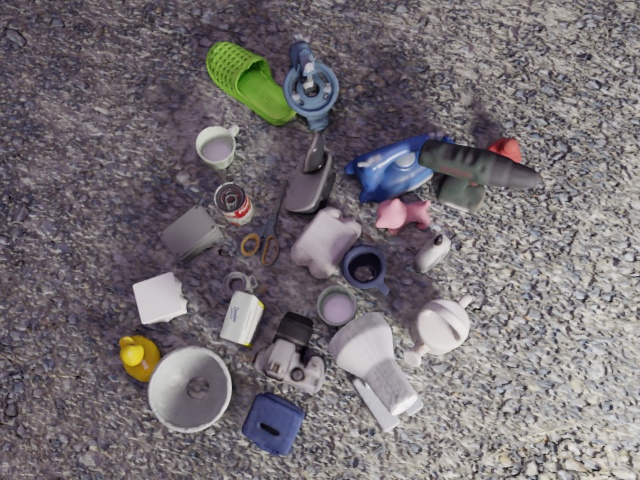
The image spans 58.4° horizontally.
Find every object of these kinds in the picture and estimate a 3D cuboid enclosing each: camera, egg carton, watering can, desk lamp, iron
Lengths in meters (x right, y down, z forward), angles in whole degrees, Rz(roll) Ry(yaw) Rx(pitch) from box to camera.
[{"bbox_3d":[-0.049,0.221,1.146,0.143,0.101,0.137,19,77,8],"label":"camera"},{"bbox_3d":[0.011,0.004,1.217,0.107,0.069,0.150,34,79,11],"label":"egg carton"},{"bbox_3d":[0.230,0.170,1.095,0.100,0.194,0.173,21,77,9],"label":"watering can"},{"bbox_3d":[0.112,0.249,1.071,0.118,0.213,0.203,-33,75,-5],"label":"desk lamp"},{"bbox_3d":[0.184,-0.180,1.219,0.258,0.141,0.118,-25,75,-3],"label":"iron"}]

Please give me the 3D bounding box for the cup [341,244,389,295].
[{"bbox_3d":[0.099,0.072,1.180,0.092,0.095,0.117,-41,76,-7],"label":"cup"}]

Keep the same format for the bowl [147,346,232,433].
[{"bbox_3d":[-0.253,0.299,1.151,0.167,0.075,0.167,-1,75,3],"label":"bowl"}]

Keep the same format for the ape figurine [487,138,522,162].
[{"bbox_3d":[0.399,-0.191,1.235,0.077,0.092,0.076,28,78,10],"label":"ape figurine"}]

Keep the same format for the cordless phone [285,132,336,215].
[{"bbox_3d":[-0.025,-0.138,1.197,0.094,0.185,0.148,14,76,7],"label":"cordless phone"}]

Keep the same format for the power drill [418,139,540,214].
[{"bbox_3d":[0.308,-0.127,1.163,0.229,0.208,0.076,20,77,9],"label":"power drill"}]

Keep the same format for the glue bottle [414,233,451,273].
[{"bbox_3d":[0.230,0.017,1.147,0.078,0.173,0.037,-38,76,-6],"label":"glue bottle"}]

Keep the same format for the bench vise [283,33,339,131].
[{"bbox_3d":[-0.041,-0.365,1.241,0.121,0.220,0.207,-32,75,-5],"label":"bench vise"}]

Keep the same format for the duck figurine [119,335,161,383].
[{"bbox_3d":[-0.374,0.240,1.168,0.077,0.086,0.104,-33,75,-5],"label":"duck figurine"}]

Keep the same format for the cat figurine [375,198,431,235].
[{"bbox_3d":[0.171,-0.058,1.199,0.128,0.118,0.067,-14,74,0],"label":"cat figurine"}]

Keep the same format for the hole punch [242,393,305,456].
[{"bbox_3d":[-0.091,0.361,1.116,0.108,0.091,0.101,24,78,9],"label":"hole punch"}]
